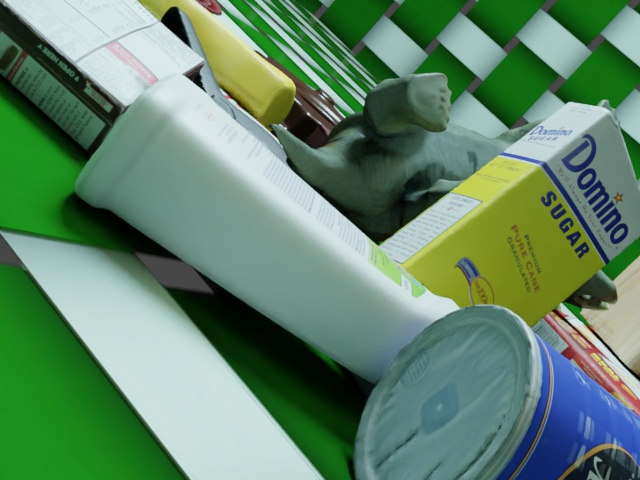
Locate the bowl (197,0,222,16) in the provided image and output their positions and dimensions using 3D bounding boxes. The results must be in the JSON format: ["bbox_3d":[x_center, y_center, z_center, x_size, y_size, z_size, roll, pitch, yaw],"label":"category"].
[{"bbox_3d":[-0.167,-0.239,0.969,0.162,0.055,0.162,40,12,-10],"label":"bowl"}]

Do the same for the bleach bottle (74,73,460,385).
[{"bbox_3d":[0.003,0.020,0.536,0.250,0.068,0.102,38,15,-7],"label":"bleach bottle"}]

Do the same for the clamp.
[{"bbox_3d":[-0.084,-0.076,0.685,0.210,0.036,0.164,51,28,13],"label":"clamp"}]

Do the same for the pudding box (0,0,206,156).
[{"bbox_3d":[-0.125,-0.104,0.597,0.090,0.039,0.113,41,27,-2],"label":"pudding box"}]

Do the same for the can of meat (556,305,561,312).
[{"bbox_3d":[0.182,0.051,0.982,0.083,0.058,0.102,15,72,-60],"label":"can of meat"}]

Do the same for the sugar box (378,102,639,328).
[{"bbox_3d":[0.119,0.001,0.647,0.048,0.176,0.093,27,-32,58],"label":"sugar box"}]

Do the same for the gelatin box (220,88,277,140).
[{"bbox_3d":[-0.068,-0.080,0.791,0.089,0.030,0.073,42,12,6],"label":"gelatin box"}]

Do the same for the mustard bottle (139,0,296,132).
[{"bbox_3d":[-0.107,-0.163,0.873,0.191,0.058,0.096,42,-9,5],"label":"mustard bottle"}]

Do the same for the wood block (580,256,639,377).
[{"bbox_3d":[0.350,0.038,0.952,0.090,0.206,0.090,38,12,-31],"label":"wood block"}]

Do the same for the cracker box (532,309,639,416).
[{"bbox_3d":[0.237,0.141,0.896,0.164,0.072,0.213,49,13,28],"label":"cracker box"}]

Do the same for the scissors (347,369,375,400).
[{"bbox_3d":[0.002,0.050,0.586,0.201,0.016,0.096,38,12,-21],"label":"scissors"}]

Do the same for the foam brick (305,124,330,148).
[{"bbox_3d":[0.010,-0.051,0.884,0.051,0.053,0.078,37,12,-24],"label":"foam brick"}]

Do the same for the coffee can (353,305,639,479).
[{"bbox_3d":[0.100,0.108,0.481,0.140,0.103,0.103,37,13,-25],"label":"coffee can"}]
